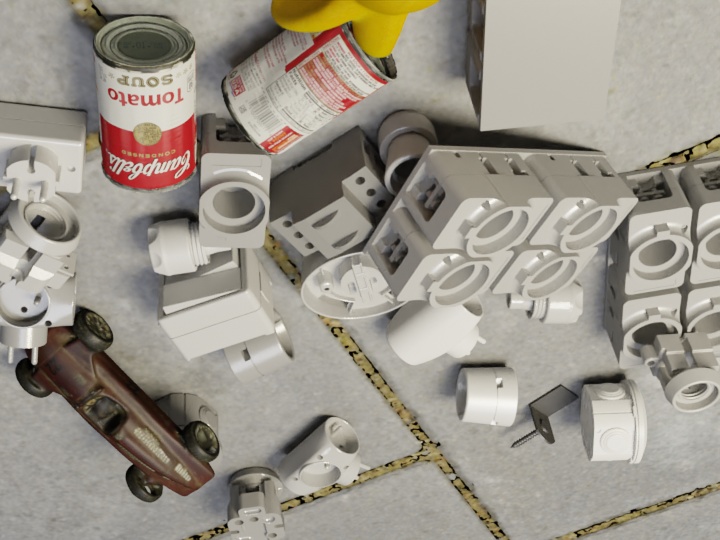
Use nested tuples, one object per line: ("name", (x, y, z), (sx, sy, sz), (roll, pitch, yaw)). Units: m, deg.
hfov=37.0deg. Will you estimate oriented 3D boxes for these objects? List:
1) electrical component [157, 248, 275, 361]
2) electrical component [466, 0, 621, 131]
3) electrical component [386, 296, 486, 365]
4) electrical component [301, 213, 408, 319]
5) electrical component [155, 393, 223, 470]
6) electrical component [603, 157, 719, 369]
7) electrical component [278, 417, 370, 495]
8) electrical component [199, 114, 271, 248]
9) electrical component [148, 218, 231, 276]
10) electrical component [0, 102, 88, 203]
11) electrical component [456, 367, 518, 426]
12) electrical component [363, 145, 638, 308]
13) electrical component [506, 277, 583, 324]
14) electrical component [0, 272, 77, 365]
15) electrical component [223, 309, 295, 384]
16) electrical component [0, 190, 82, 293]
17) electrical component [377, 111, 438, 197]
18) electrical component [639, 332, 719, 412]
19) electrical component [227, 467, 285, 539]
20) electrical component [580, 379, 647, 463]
("electrical component", (-0.124, 0.025, 0.873), (0.096, 0.061, 0.061), (-19, 134, 9))
("electrical component", (0.120, -0.175, 0.716), (0.089, 0.061, 0.150), (-6, 135, -3))
("electrical component", (0.077, 0.052, 0.944), (0.079, 0.043, 0.077), (32, 121, -33))
("electrical component", (0.000, 0.000, 0.866), (0.099, 0.064, 0.099), (-4, 134, -4))
("electrical component", (-0.169, 0.158, 1.004), (0.080, 0.051, 0.080), (-4, 134, -4))
("electrical component", (0.269, 0.001, 0.911), (0.105, 0.060, 0.186), (-9, 135, 1))
("electrical component", (-0.026, 0.189, 1.061), (0.079, 0.044, 0.077), (26, 125, -30))
("electrical component", (-0.094, -0.062, 0.798), (0.050, 0.055, 0.089), (1, 134, -9))
("electrical component", (-0.133, -0.020, 0.842), (0.062, 0.043, 0.043), (-9, 135, -1))
("electrical component", (-0.228, -0.074, 0.752), (0.066, 0.076, 0.047), (5, 133, -13))
("electrical component", (0.118, 0.117, 1.007), (0.047, 0.055, 0.055), (4, 133, -7))
("electrical component", (0.111, -0.032, 0.808), (0.186, 0.060, 0.105), (-3, 139, -38))
("electrical component", (0.159, 0.025, 0.930), (0.062, 0.043, 0.043), (0, 134, -6))
("electrical component", (-0.270, 0.038, 0.865), (0.077, 0.044, 0.079), (4, 103, -12))
("electrical component", (-0.087, 0.064, 0.924), (0.047, 0.055, 0.055), (-22, 133, 7))
("electrical component", (-0.247, -0.024, 0.812), (0.078, 0.058, 0.057), (27, 128, -30))
("electrical component", (0.037, -0.085, 0.795), (0.045, 0.055, 0.045), (-4, 135, -4))
("electrical component", (0.277, 0.087, 0.911), (0.066, 0.055, 0.048), (-3, 134, -5))
("electrical component", (-0.106, 0.237, 1.087), (0.058, 0.057, 0.078), (-8, 135, -1))
("electrical component", (0.244, 0.146, 1.036), (0.051, 0.080, 0.080), (-2, 134, 1))
